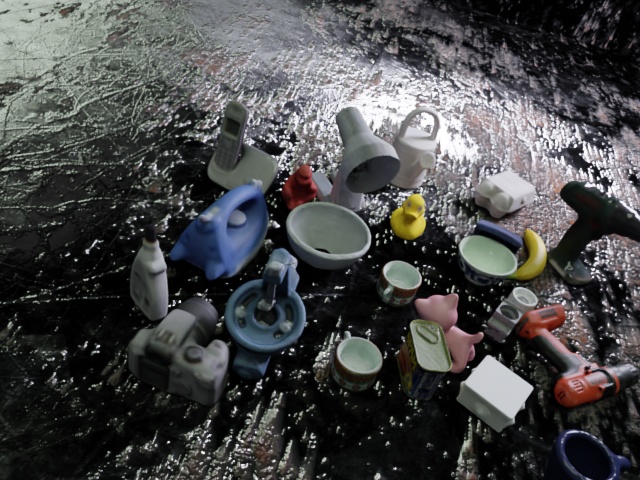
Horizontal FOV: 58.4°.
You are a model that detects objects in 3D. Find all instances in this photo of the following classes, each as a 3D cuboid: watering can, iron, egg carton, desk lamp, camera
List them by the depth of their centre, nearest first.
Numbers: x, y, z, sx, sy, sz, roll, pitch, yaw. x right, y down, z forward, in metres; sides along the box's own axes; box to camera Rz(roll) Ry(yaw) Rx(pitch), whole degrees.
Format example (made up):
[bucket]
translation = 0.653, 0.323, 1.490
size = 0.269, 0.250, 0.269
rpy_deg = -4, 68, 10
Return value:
[camera]
translation = -0.190, 0.149, 0.849
size = 0.143, 0.101, 0.137
rpy_deg = 21, 40, 6
[iron]
translation = -0.158, -0.043, 1.054
size = 0.118, 0.141, 0.259
rpy_deg = 26, 40, 12
[desk lamp]
translation = 0.066, -0.157, 1.207
size = 0.118, 0.213, 0.202
rpy_deg = -7, 44, -25
[watering can]
translation = 0.227, -0.221, 1.352
size = 0.101, 0.194, 0.172
rpy_deg = -13, 47, -30
[egg carton]
translation = 0.452, -0.111, 1.399
size = 0.151, 0.069, 0.107
rpy_deg = -21, 52, -37

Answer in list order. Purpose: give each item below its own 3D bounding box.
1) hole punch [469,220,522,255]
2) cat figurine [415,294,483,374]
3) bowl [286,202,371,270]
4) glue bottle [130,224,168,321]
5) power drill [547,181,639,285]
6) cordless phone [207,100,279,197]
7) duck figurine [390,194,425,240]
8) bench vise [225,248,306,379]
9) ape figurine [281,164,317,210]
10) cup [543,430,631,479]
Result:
[hole punch]
translation = 0.378, -0.005, 1.232
size = 0.108, 0.091, 0.101
rpy_deg = 27, 40, 13
[cat figurine]
translation = 0.218, 0.146, 0.979
size = 0.127, 0.118, 0.067
rpy_deg = 33, 42, 20
[bowl]
translation = 0.010, 0.004, 1.109
size = 0.167, 0.075, 0.167
rpy_deg = 10, 40, -8
[glue bottle]
translation = -0.263, 0.044, 0.890
size = 0.037, 0.173, 0.078
rpy_deg = -23, 53, -37
[power drill]
translation = 0.577, -0.009, 1.212
size = 0.076, 0.208, 0.229
rpy_deg = -5, 44, -23
[cordless phone]
translation = -0.152, -0.185, 1.188
size = 0.147, 0.185, 0.094
rpy_deg = 25, 40, 11
[duck figurine]
translation = 0.200, -0.062, 1.242
size = 0.077, 0.086, 0.105
rpy_deg = 21, 40, 6
[bench vise]
translation = -0.081, 0.076, 0.879
size = 0.121, 0.220, 0.207
rpy_deg = 6, 40, -11
[ape figurine]
translation = -0.041, -0.119, 1.222
size = 0.078, 0.092, 0.076
rpy_deg = 7, 40, -11
[cup]
translation = 0.376, 0.337, 0.827
size = 0.118, 0.095, 0.091
rpy_deg = 6, 40, -12
